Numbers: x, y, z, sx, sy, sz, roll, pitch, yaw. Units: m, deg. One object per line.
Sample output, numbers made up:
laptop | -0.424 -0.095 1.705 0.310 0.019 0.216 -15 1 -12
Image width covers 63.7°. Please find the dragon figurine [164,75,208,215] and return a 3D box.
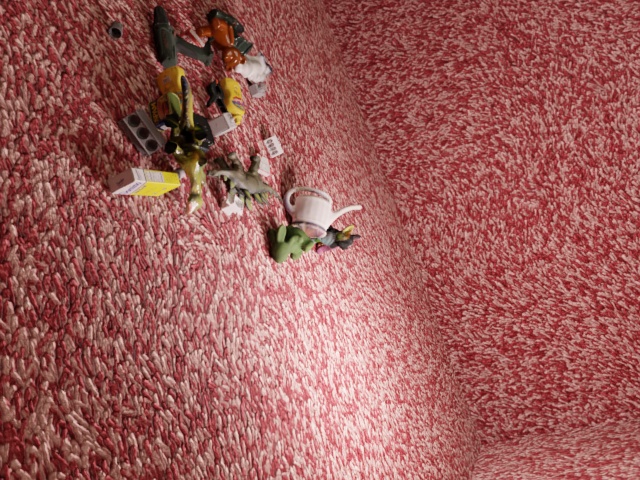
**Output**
dragon figurine | -0.398 -0.277 1.594 0.238 0.122 0.418 102 -16 -66

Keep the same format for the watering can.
watering can | 0.007 -0.111 2.200 0.347 0.102 0.229 14 64 -10

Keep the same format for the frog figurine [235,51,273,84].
frog figurine | -0.309 -0.753 2.278 0.161 0.123 0.136 -29 108 -30
